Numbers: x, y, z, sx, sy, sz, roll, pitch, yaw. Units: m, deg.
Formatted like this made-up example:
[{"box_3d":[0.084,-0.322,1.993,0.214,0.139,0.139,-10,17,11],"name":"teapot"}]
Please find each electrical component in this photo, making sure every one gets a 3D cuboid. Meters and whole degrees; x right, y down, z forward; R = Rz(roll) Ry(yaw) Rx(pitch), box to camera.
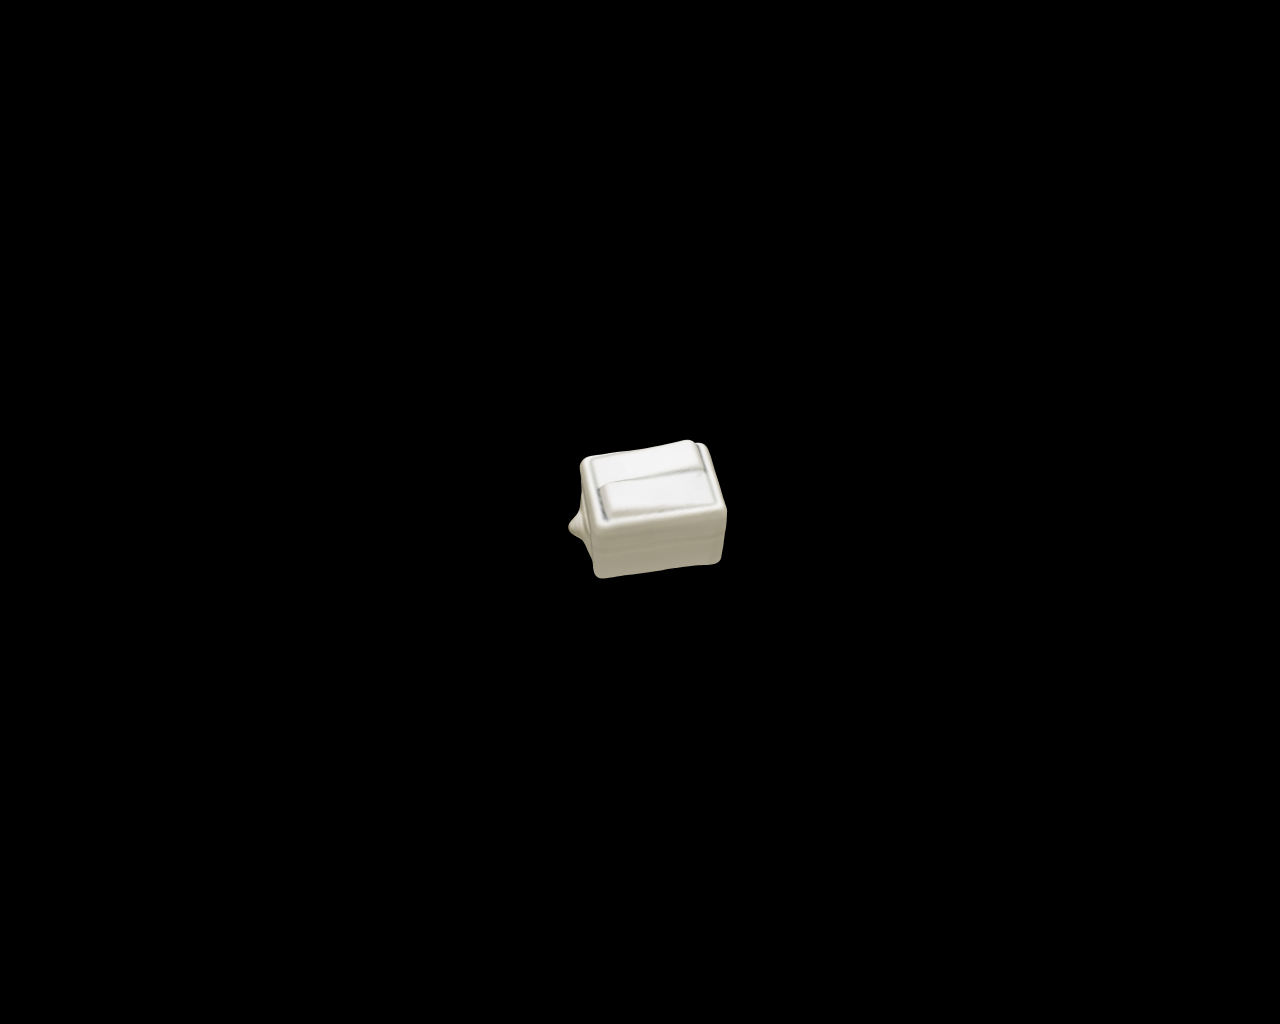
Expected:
[{"box_3d":[0.001,-0.003,0.650,0.096,0.062,0.061,-7,-40,-6],"name":"electrical component"}]
